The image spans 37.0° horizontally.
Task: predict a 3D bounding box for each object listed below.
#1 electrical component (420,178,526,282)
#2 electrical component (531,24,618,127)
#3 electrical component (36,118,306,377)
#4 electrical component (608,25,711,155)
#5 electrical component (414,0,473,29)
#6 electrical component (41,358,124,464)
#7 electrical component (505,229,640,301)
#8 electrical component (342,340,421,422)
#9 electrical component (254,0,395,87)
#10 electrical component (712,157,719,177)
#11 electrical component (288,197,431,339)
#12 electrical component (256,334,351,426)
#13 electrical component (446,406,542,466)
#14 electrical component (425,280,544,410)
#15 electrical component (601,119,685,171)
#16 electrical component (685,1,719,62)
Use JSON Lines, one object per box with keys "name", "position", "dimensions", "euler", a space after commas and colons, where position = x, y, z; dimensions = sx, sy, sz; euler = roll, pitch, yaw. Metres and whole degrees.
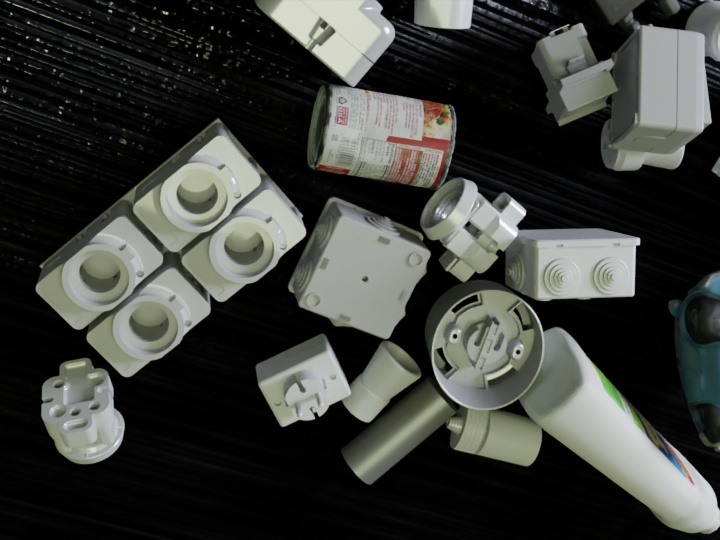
{"name": "electrical component", "position": [0.087, -0.038, 0.874], "dimensions": [0.057, 0.058, 0.078], "euler": [37, 100, -22]}
{"name": "electrical component", "position": [0.164, -0.153, 0.837], "dimensions": [0.042, 0.081, 0.063], "euler": [-24, 83, -2]}
{"name": "electrical component", "position": [-0.147, -0.015, 0.842], "dimensions": [0.186, 0.060, 0.105], "euler": [-39, 111, 6]}
{"name": "electrical component", "position": [0.233, -0.144, 0.832], "dimensions": [0.061, 0.061, 0.096], "euler": [5, 78, -6]}
{"name": "electrical component", "position": [0.048, -0.223, 0.806], "dimensions": [0.079, 0.044, 0.077], "euler": [1, 110, -10]}
{"name": "electrical component", "position": [-0.224, 0.120, 0.874], "dimensions": [0.058, 0.078, 0.057], "euler": [-11, 133, -6]}
{"name": "electrical component", "position": [0.170, -0.005, 0.879], "dimensions": [0.100, 0.100, 0.048], "euler": [-2, 97, -9]}
{"name": "electrical component", "position": [0.015, 0.098, 0.921], "dimensions": [0.044, 0.044, 0.065], "euler": [36, 106, -19]}
{"name": "electrical component", "position": [-0.023, -0.191, 0.801], "dimensions": [0.095, 0.053, 0.059], "euler": [38, 100, -20]}
{"name": "electrical component", "position": [0.391, -0.083, 0.905], "dimensions": [0.150, 0.061, 0.089], "euler": [24, 105, -17]}
{"name": "electrical component", "position": [0.000, 0.000, 0.880], "dimensions": [0.100, 0.048, 0.099], "euler": [22, 104, -17]}
{"name": "electrical component", "position": [-0.045, 0.099, 0.892], "dimensions": [0.066, 0.076, 0.047], "euler": [-25, 112, 0]}
{"name": "electrical component", "position": [0.115, 0.144, 0.953], "dimensions": [0.081, 0.043, 0.043], "euler": [15, 107, -14]}
{"name": "electrical component", "position": [0.104, 0.060, 0.909], "dimensions": [0.099, 0.064, 0.099], "euler": [-3, 110, -8]}
{"name": "electrical component", "position": [0.231, -0.104, 0.880], "dimensions": [0.055, 0.045, 0.045], "euler": [-3, 110, -8]}
{"name": "electrical component", "position": [0.291, -0.188, 0.854], "dimensions": [0.045, 0.055, 0.045], "euler": [-3, 111, -8]}
